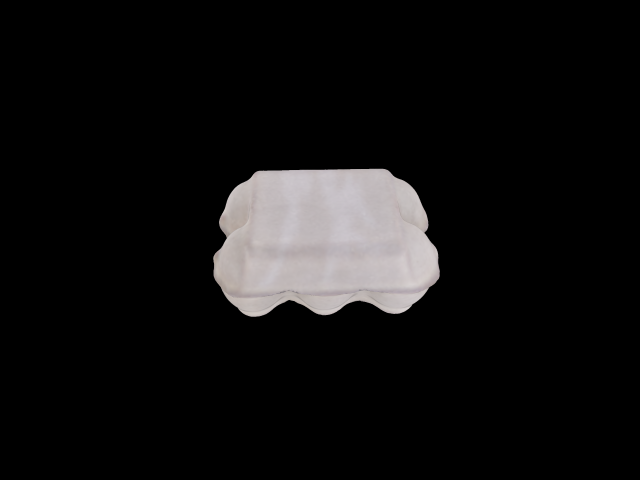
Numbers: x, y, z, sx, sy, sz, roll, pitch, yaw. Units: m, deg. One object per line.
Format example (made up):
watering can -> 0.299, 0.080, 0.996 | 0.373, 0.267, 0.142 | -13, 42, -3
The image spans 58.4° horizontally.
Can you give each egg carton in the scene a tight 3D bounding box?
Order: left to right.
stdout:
egg carton -> 0.004, 0.001, 0.400 | 0.150, 0.069, 0.107 | -2, 43, -2
